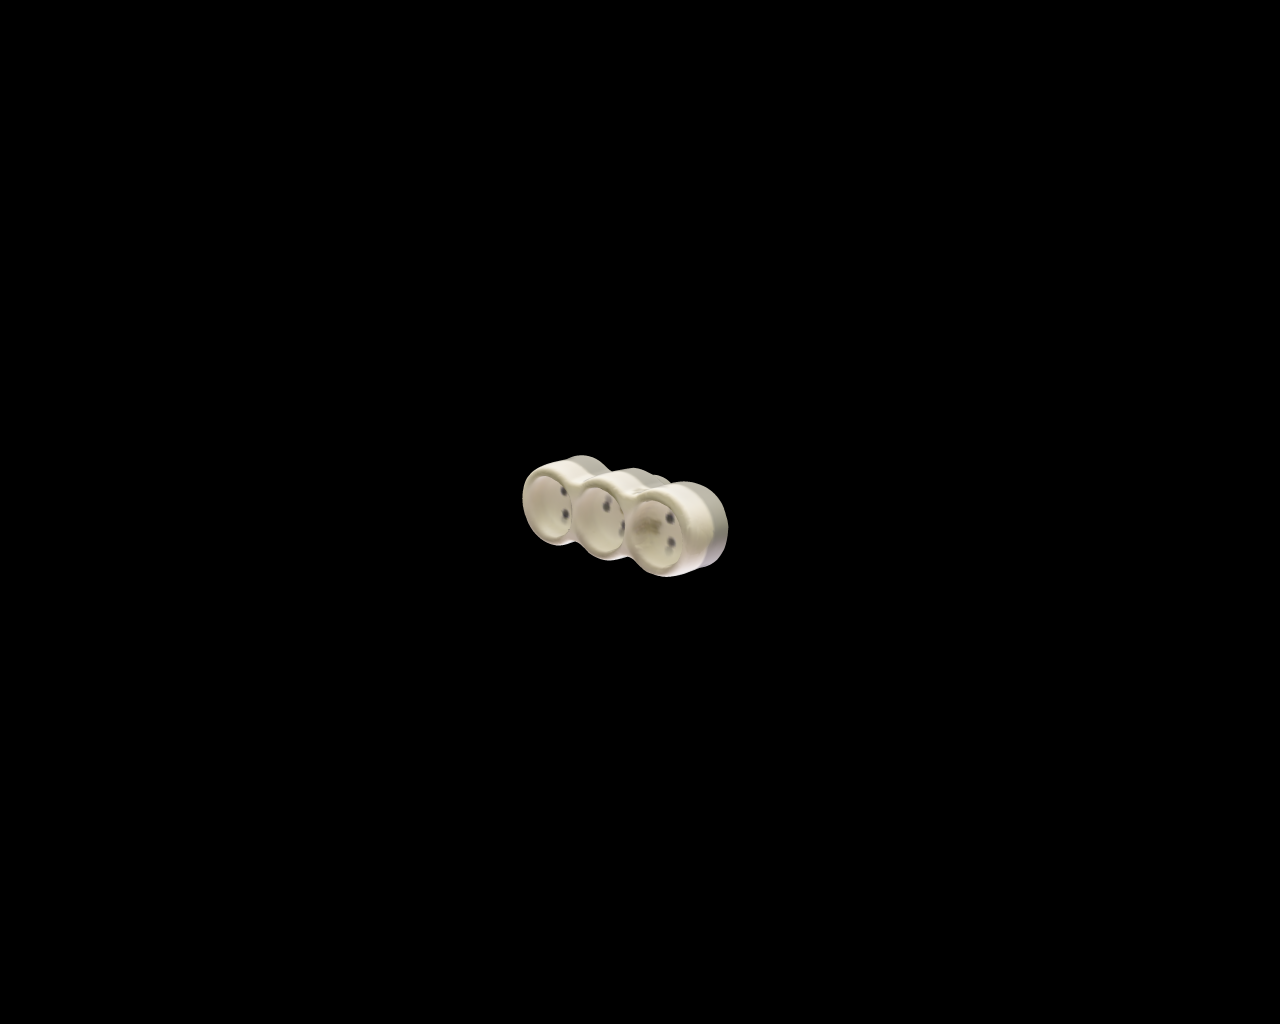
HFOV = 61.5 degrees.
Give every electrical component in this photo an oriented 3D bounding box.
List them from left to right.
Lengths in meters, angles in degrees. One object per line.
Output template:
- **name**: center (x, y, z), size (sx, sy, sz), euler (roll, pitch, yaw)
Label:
- **electrical component**: center (0.001, -0.003, 0.650), size (0.138, 0.052, 0.074), euler (15, 22, 40)
